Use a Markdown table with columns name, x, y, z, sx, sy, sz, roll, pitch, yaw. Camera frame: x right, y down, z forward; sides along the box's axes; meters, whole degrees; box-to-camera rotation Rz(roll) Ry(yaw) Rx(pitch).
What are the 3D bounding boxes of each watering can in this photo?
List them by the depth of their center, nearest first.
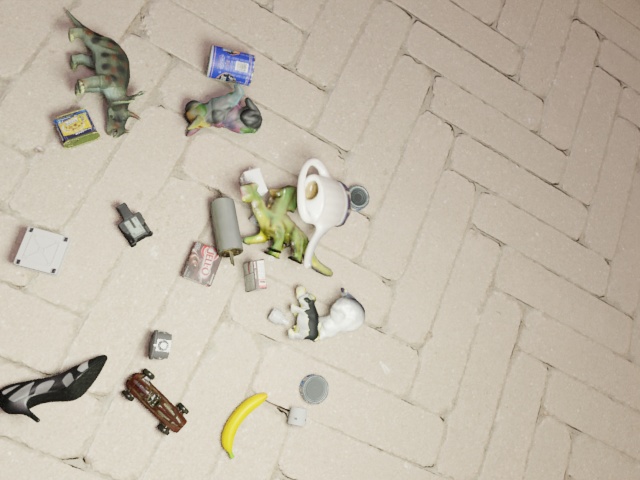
| name | x | y | z | sx | sy | sz | roll | pitch | yaw |
| --- | --- | --- | --- | --- | --- | --- | --- | --- | --- |
| watering can | 0.005 | -0.081 | 1.611 | 0.103 | 0.350 | 0.224 | -7 | -10 | 37 |

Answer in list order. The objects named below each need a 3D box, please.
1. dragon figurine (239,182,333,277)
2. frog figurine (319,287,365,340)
| name | x | y | z | sx | sy | sz | roll | pitch | yaw |
| --- | --- | --- | --- | --- | --- | --- | --- | --- | --- |
| dragon figurine | -0.093 | -0.055 | 1.597 | 0.406 | 0.246 | 0.121 | 26 | -21 | -35 |
| frog figurine | 0.059 | 0.249 | 1.583 | 0.124 | 0.162 | 0.134 | 32 | -26 | 23 |
